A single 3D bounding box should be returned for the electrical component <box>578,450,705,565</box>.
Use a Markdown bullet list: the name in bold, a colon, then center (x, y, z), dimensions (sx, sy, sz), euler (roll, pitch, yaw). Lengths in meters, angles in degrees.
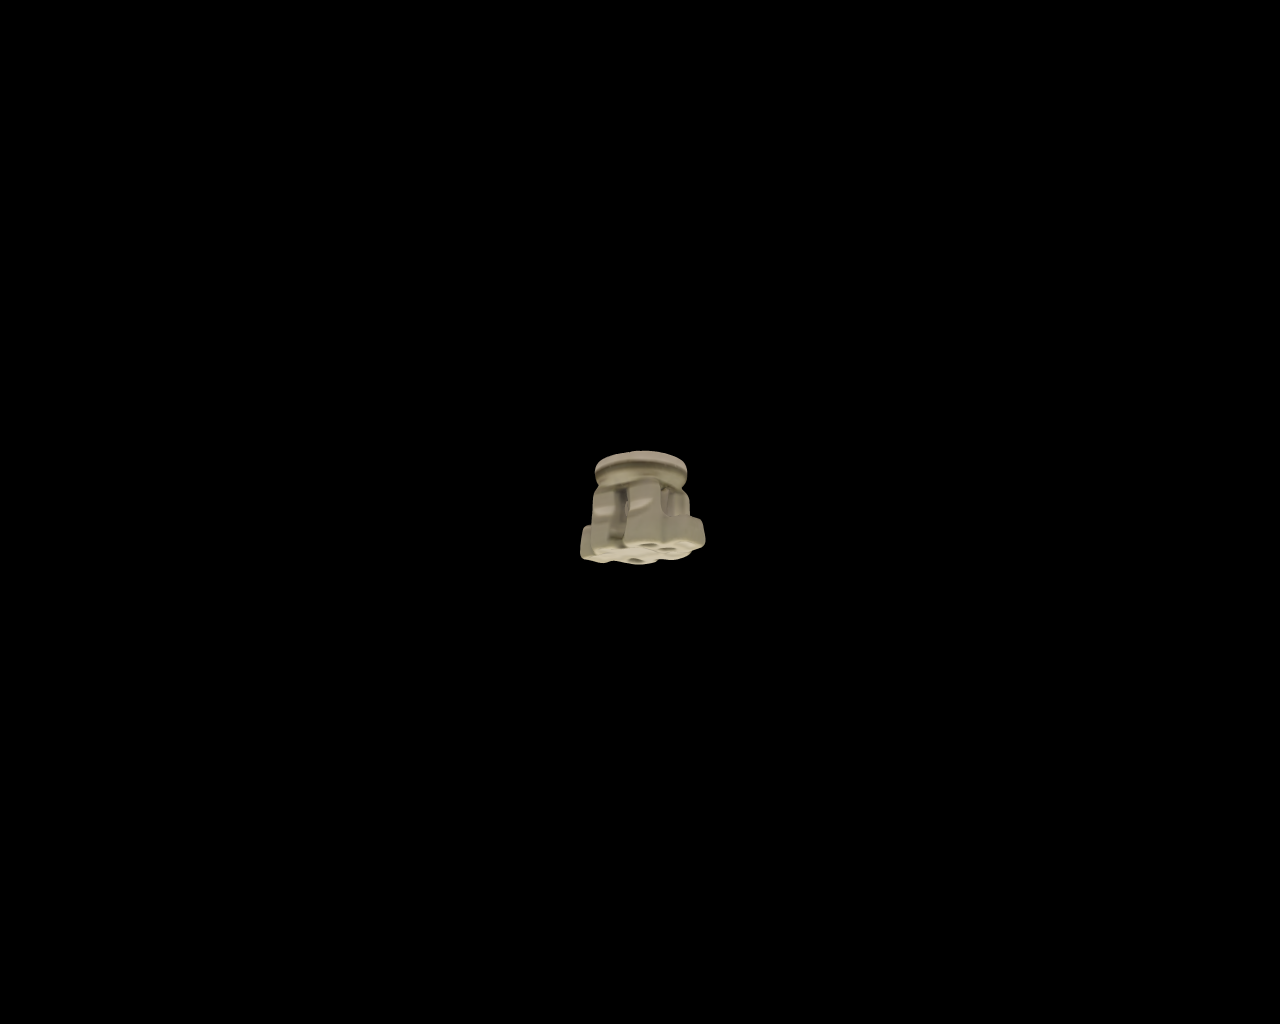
- **electrical component**: center (0.001, -0.003, 0.650), dimensions (0.078, 0.057, 0.058), euler (-10, -18, 33)
